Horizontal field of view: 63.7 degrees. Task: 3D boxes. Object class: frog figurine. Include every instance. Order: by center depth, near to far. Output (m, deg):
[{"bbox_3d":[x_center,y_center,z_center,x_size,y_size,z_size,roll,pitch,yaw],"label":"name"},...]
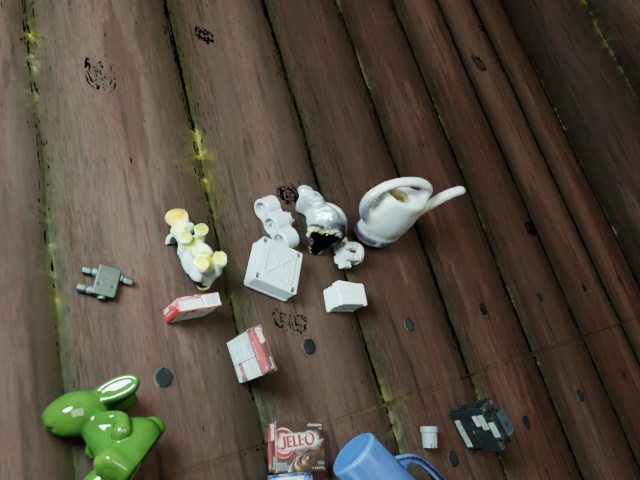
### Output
[{"bbox_3d":[0.004,-0.064,1.267,0.135,0.122,0.163,52,25,-51],"label":"frog figurine"}]

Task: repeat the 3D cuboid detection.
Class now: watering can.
[{"bbox_3d":[0.230,-0.078,1.377,0.348,0.220,0.106,0,49,-38],"label":"watering can"}]
